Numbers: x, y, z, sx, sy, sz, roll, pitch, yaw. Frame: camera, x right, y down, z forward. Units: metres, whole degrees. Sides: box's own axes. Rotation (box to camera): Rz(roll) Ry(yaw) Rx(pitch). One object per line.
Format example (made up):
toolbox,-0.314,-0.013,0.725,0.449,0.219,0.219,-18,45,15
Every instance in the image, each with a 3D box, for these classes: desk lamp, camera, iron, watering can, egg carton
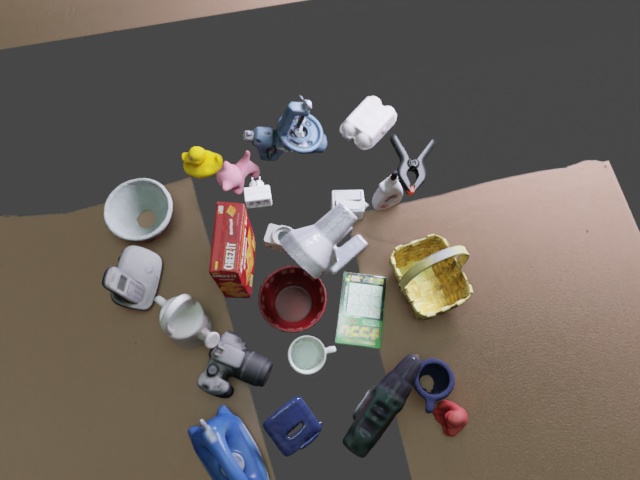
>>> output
desk lamp,0.012,0.005,1.331,0.203,0.213,0.118,-41,75,-14
camera,-0.185,0.291,1.284,0.136,0.101,0.143,22,71,7
iron,-0.177,0.476,1.195,0.119,0.141,0.258,-34,74,-12
watering can,-0.297,0.177,1.274,0.172,0.194,0.101,13,70,4
egg carton,0.130,-0.310,1.524,0.107,0.069,0.150,37,74,12

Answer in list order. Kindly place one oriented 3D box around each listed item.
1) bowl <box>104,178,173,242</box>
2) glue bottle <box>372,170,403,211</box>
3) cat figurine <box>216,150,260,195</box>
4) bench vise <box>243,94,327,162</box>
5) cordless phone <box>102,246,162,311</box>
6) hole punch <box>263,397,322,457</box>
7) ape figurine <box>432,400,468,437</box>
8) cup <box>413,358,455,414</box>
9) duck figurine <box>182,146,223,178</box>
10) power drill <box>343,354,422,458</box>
bowl,-0.442,-0.064,1.423,0.167,0.075,0.167,0,70,-1
glue bottle,0.172,-0.127,1.403,0.078,0.173,0.037,-25,72,-9
cat figurine,-0.213,-0.171,1.442,0.067,0.118,0.128,35,73,11
bench vise,-0.084,-0.267,1.425,0.207,0.220,0.121,-21,71,-8
cordless phone,-0.437,0.075,1.313,0.094,0.185,0.147,6,70,2
hole punch,-0.057,0.407,1.249,0.109,0.091,0.101,-37,74,-13
ape figurine,0.292,0.392,1.259,0.076,0.092,0.078,7,70,2
cup,0.245,0.330,1.280,0.091,0.095,0.118,10,70,3
duck figurine,-0.305,-0.209,1.471,0.104,0.086,0.077,-4,70,-2
power drill,0.129,0.350,1.210,0.075,0.208,0.230,33,73,11
